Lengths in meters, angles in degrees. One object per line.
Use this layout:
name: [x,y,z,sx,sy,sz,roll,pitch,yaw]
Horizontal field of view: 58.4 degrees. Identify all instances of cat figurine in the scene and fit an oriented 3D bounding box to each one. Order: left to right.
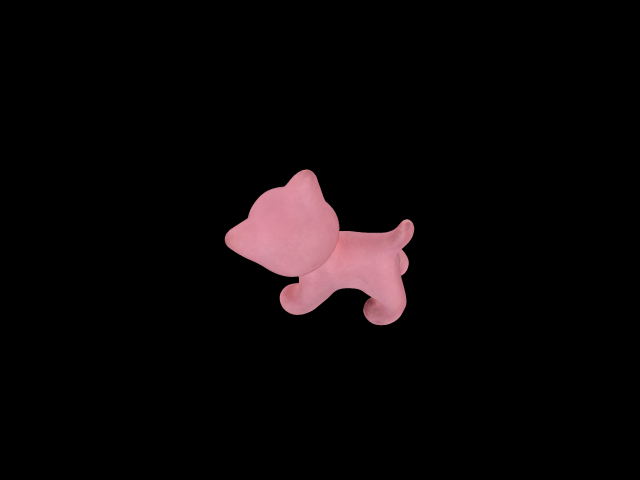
cat figurine: [0.004,0.001,0.400,0.127,0.118,0.067,3,54,2]
